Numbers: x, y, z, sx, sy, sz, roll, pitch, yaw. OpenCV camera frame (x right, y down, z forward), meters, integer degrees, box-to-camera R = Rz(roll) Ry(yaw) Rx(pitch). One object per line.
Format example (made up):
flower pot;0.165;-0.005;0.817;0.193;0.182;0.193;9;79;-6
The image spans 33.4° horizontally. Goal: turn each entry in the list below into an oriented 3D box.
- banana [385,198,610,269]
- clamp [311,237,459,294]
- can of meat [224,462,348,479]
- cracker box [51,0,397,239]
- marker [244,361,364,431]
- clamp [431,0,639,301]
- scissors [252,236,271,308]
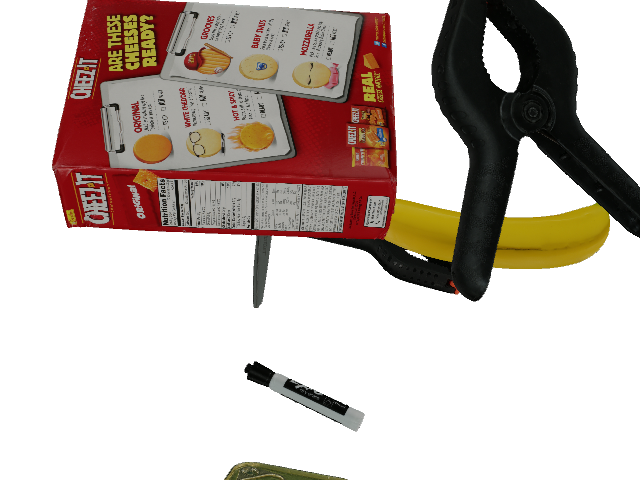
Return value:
banana;0.123;-0.006;0.762;0.197;0.037;0.069;0;28;-7
clamp;0.074;0.000;1.252;0.210;0.036;0.164;38;42;26
can of meat;-0.026;0.225;0.814;0.102;0.084;0.057;8;14;10
cracker box;-0.058;-0.083;0.722;0.213;0.164;0.072;2;-39;-2
marker;-0.017;0.145;1.003;0.121;0.020;0.020;24;5;12
clamp;0.096;-0.055;0.555;0.120;0.171;0.039;-27;2;-20
scissors;-0.038;-0.036;1.106;0.096;0.202;0.016;-8;-9;-8
